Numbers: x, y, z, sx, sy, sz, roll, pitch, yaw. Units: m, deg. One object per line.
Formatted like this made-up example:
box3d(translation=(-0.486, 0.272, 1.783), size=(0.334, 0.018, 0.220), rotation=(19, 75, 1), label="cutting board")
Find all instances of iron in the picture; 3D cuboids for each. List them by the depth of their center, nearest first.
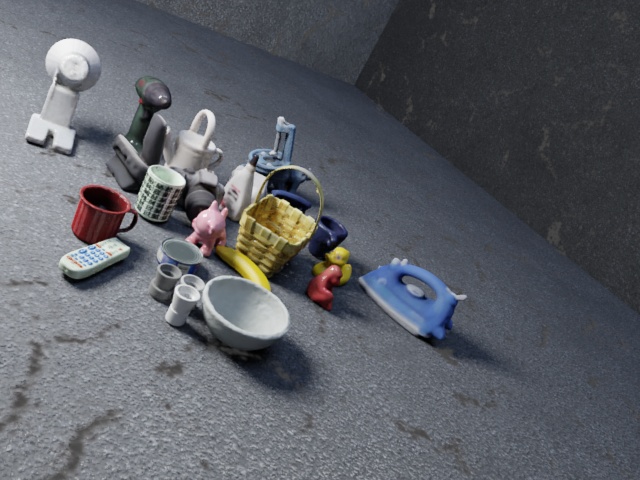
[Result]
box3d(translation=(0.226, 0.124, 1.402), size=(0.258, 0.141, 0.119), rotation=(37, 24, 15), label="iron")

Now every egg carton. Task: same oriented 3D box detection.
box3d(translation=(-0.195, -0.138, 1.523), size=(0.107, 0.069, 0.150), rotation=(25, 24, -11), label="egg carton")

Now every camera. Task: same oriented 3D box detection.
box3d(translation=(-0.285, -0.103, 1.309), size=(0.143, 0.100, 0.136), rotation=(19, 26, -25), label="camera")

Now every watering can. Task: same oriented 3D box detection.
box3d(translation=(-0.315, -0.231, 1.413), size=(0.100, 0.194, 0.173), rotation=(41, 26, 23), label="watering can")

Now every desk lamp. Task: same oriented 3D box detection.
box3d(translation=(-0.573, -0.337, 1.298), size=(0.118, 0.213, 0.202), rotation=(17, 27, -28), label="desk lamp")

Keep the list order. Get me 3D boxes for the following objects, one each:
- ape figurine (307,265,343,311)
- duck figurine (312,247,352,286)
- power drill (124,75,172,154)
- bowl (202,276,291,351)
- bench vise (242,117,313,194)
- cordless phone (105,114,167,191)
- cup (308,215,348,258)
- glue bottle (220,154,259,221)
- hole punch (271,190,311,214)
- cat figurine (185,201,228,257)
box3d(translation=(0.018, 0.097, 1.274), size=(0.076, 0.092, 0.078), rotation=(35, 24, 11), label="ape figurine")
box3d(translation=(0.042, 0.058, 1.388), size=(0.105, 0.086, 0.077), rotation=(9, 31, -40), label="duck figurine")
box3d(translation=(-0.426, -0.301, 1.405), size=(0.076, 0.208, 0.229), rotation=(13, 28, -34), label="power drill")
box3d(translation=(-0.141, 0.143, 1.020), size=(0.168, 0.074, 0.167), rotation=(25, 24, -12), label="bowl")
box3d(translation=(-0.108, -0.240, 1.640), size=(0.208, 0.219, 0.121), rotation=(4, 34, -45), label="bench vise")
box3d(translation=(-0.397, -0.212, 1.290), size=(0.147, 0.185, 0.094), rotation=(44, 27, 29), label="cordless phone")
box3d(translation=(0.013, 0.005, 1.449), size=(0.092, 0.095, 0.117), rotation=(22, 25, -18), label="cup")
box3d(translation=(-0.189, -0.134, 1.391), size=(0.078, 0.173, 0.037), rotation=(38, 25, 18), label="glue bottle")
box3d(translation=(-0.087, -0.100, 1.546), size=(0.109, 0.091, 0.101), rotation=(22, 25, -18), label="hole punch")
box3d(translation=(-0.228, -0.031, 1.211), size=(0.067, 0.117, 0.128), rotation=(32, 23, 3), label="cat figurine")
